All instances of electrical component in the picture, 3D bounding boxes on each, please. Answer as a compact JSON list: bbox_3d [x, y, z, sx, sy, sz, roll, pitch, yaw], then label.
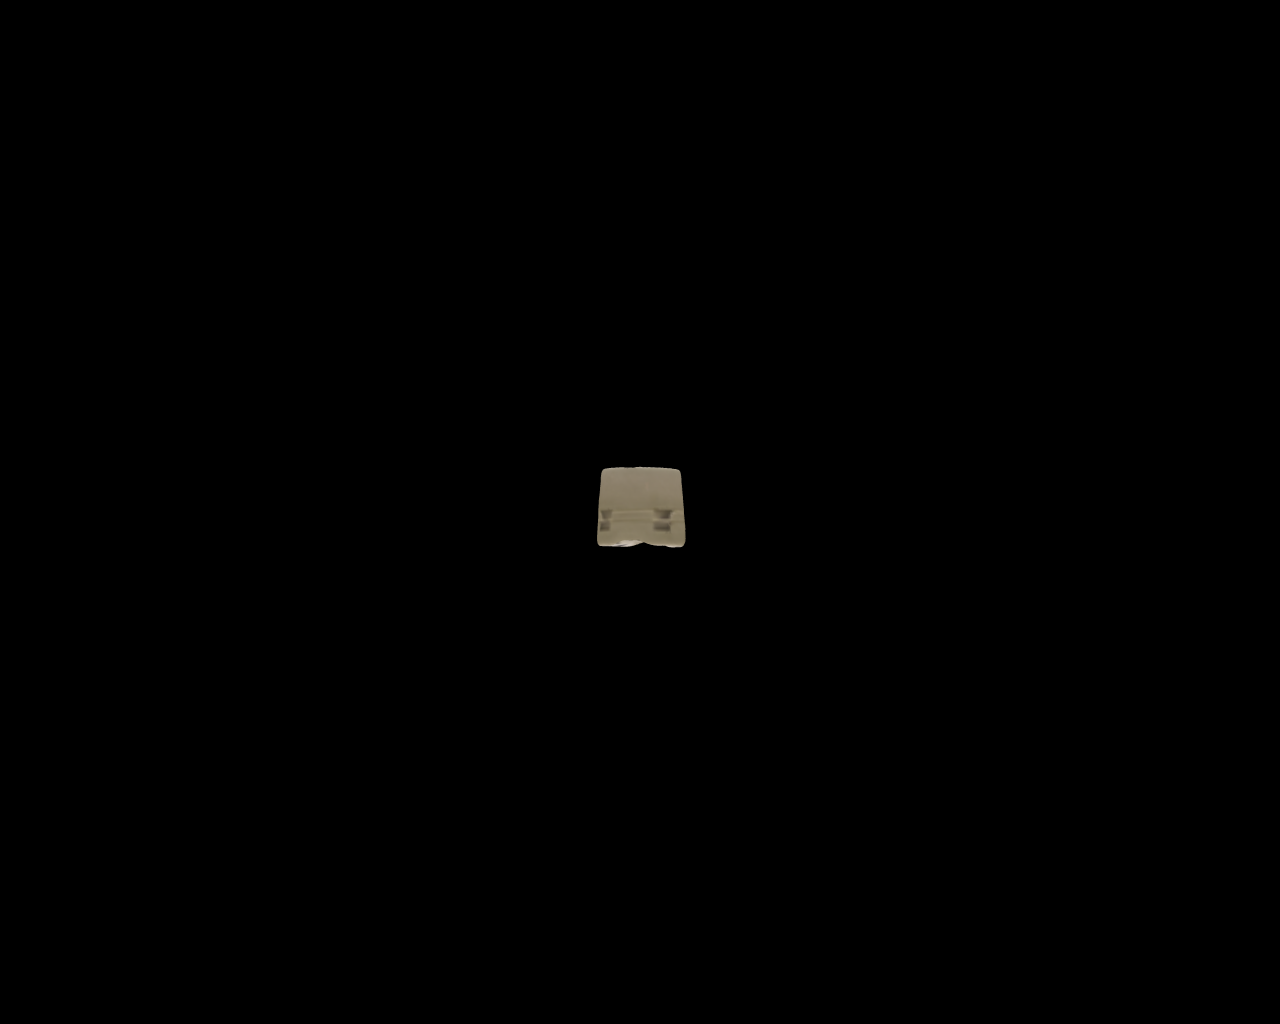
[{"bbox_3d":[0.001,-0.003,0.650,0.055,0.047,0.055,0,-2,0],"label":"electrical component"}]
